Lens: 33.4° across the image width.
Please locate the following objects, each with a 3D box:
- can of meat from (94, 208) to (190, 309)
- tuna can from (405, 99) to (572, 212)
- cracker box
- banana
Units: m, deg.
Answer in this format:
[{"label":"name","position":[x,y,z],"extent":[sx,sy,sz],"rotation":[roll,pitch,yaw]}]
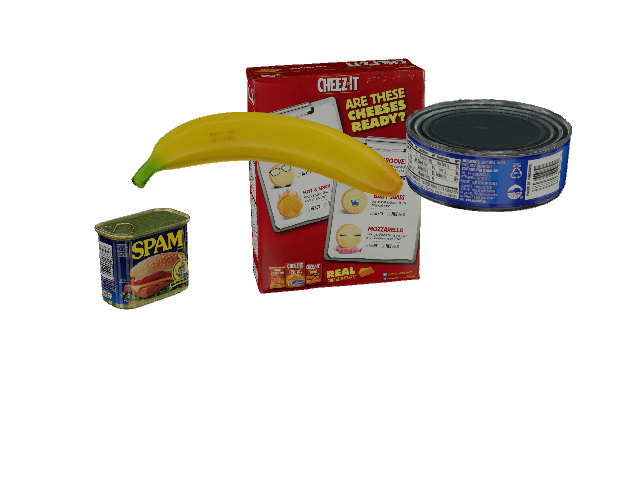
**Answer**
[{"label":"can of meat","position":[-0.189,0.019,1.146],"extent":[0.058,0.084,0.101],"rotation":[18,25,40]},{"label":"tuna can","position":[0.087,-0.046,0.561],"extent":[0.086,0.034,0.086],"rotation":[0,25,0]},{"label":"cracker box","position":[0.013,-0.063,1.039],"extent":[0.164,0.214,0.072],"rotation":[-5,21,-10]},{"label":"banana","position":[-0.038,-0.064,0.797],"extent":[0.198,0.069,0.037],"rotation":[1,-22,0]}]
